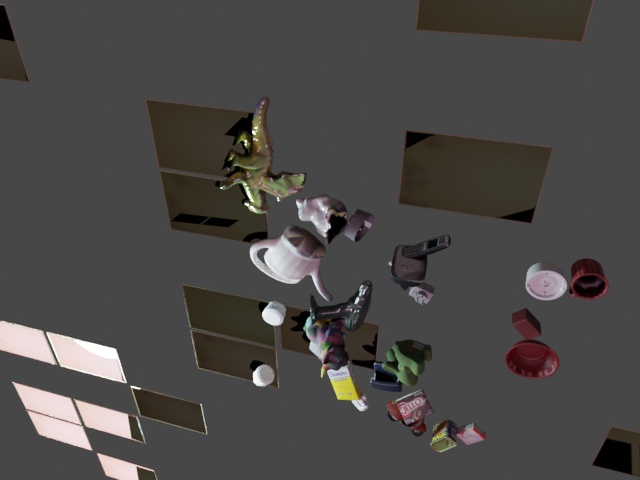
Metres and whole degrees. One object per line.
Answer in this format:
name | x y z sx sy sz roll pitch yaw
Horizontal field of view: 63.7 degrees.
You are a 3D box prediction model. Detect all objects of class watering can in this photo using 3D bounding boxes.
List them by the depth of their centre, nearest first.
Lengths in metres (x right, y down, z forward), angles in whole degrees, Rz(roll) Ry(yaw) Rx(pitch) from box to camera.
watering can | -0.057 0.077 1.703 0.345 0.106 0.220 28 129 -18

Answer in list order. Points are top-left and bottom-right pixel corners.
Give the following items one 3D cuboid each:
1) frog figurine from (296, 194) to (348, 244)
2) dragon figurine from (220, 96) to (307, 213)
frog figurine | 0.005 -0.080 1.585 0.161 0.124 0.134 34 149 43
dragon figurine | -0.153 -0.221 1.547 0.241 0.125 0.402 23 132 -19
